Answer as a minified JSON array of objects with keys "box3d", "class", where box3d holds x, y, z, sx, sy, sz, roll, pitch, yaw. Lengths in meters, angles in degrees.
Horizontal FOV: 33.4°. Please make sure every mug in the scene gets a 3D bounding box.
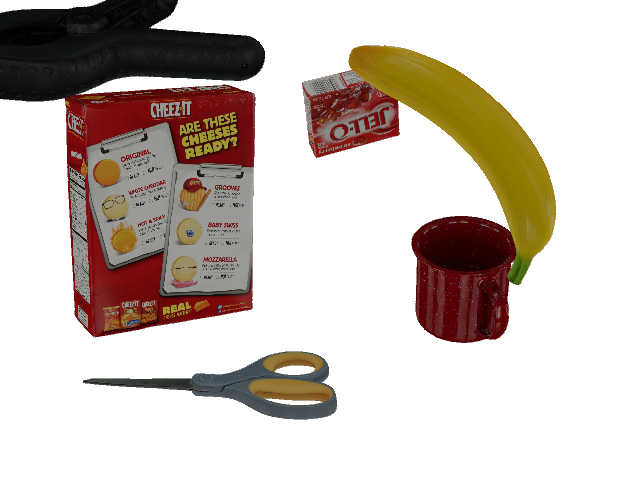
[{"box3d":[0.131,0.042,0.939,0.093,0.081,0.117,-15,35,-20],"class":"mug"}]

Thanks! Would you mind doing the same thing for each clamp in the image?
[{"box3d":[-0.129,-0.114,0.598,0.171,0.039,0.120,-8,30,-23],"class":"clamp"}]

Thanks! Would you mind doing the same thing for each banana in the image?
[{"box3d":[0.100,-0.064,0.714,0.070,0.198,0.037,-36,1,16],"class":"banana"}]

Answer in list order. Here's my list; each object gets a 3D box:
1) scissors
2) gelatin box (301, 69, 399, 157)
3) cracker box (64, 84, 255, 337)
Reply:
[{"box3d":[-0.080,0.109,0.865,0.202,0.016,0.096,8,24,15],"class":"scissors"},{"box3d":[0.031,-0.125,1.022,0.089,0.073,0.030,-15,44,-9],"class":"gelatin box"},{"box3d":[-0.147,-0.031,0.990,0.163,0.214,0.072,-9,19,-29],"class":"cracker box"}]
